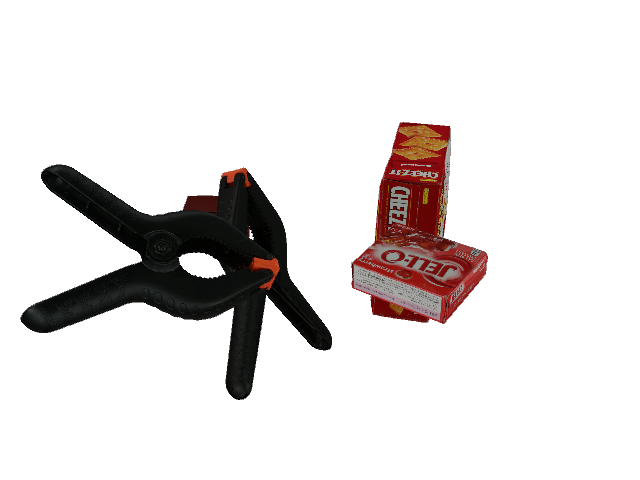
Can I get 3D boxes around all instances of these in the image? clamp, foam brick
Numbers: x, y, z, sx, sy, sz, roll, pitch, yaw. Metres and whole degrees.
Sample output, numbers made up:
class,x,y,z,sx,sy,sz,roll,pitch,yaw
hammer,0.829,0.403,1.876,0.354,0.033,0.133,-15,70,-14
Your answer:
class,x,y,z,sx,sy,sz,roll,pitch,yaw
clamp,-0.116,0.003,0.721,0.171,0.120,0.039,1,-21,-20
clamp,-0.052,0.034,1.030,0.036,0.210,0.164,-11,0,32
foam brick,-0.127,-0.021,1.303,0.078,0.053,0.051,0,26,3

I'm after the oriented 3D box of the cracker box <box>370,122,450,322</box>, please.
class,x,y,z,sx,sy,sz,roll,pitch,yaw
cracker box,0.105,-0.028,1.223,0.072,0.164,0.213,6,23,8

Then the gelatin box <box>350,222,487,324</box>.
class,x,y,z,sx,sy,sz,roll,pitch,yaw
gelatin box,0.081,0.024,0.874,0.089,0.030,0.073,20,39,28
